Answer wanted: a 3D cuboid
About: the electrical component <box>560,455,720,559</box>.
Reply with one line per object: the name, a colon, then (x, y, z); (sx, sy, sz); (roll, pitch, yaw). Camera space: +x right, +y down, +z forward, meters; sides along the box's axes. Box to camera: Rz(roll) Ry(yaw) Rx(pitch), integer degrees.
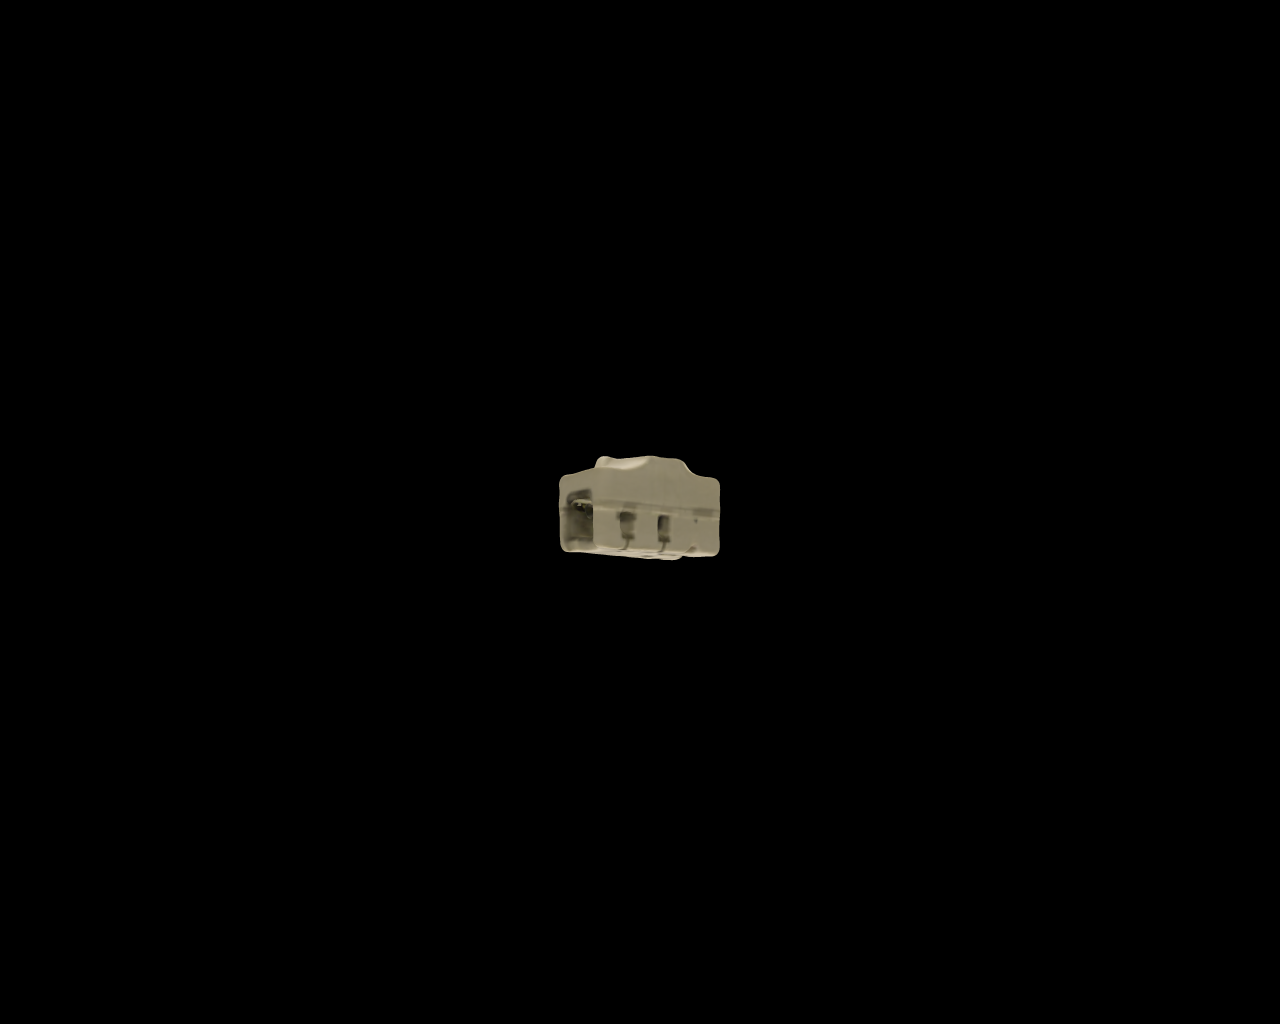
electrical component: (0.001, -0.003, 0.650); (0.089, 0.055, 0.050); (5, -9, -36)
